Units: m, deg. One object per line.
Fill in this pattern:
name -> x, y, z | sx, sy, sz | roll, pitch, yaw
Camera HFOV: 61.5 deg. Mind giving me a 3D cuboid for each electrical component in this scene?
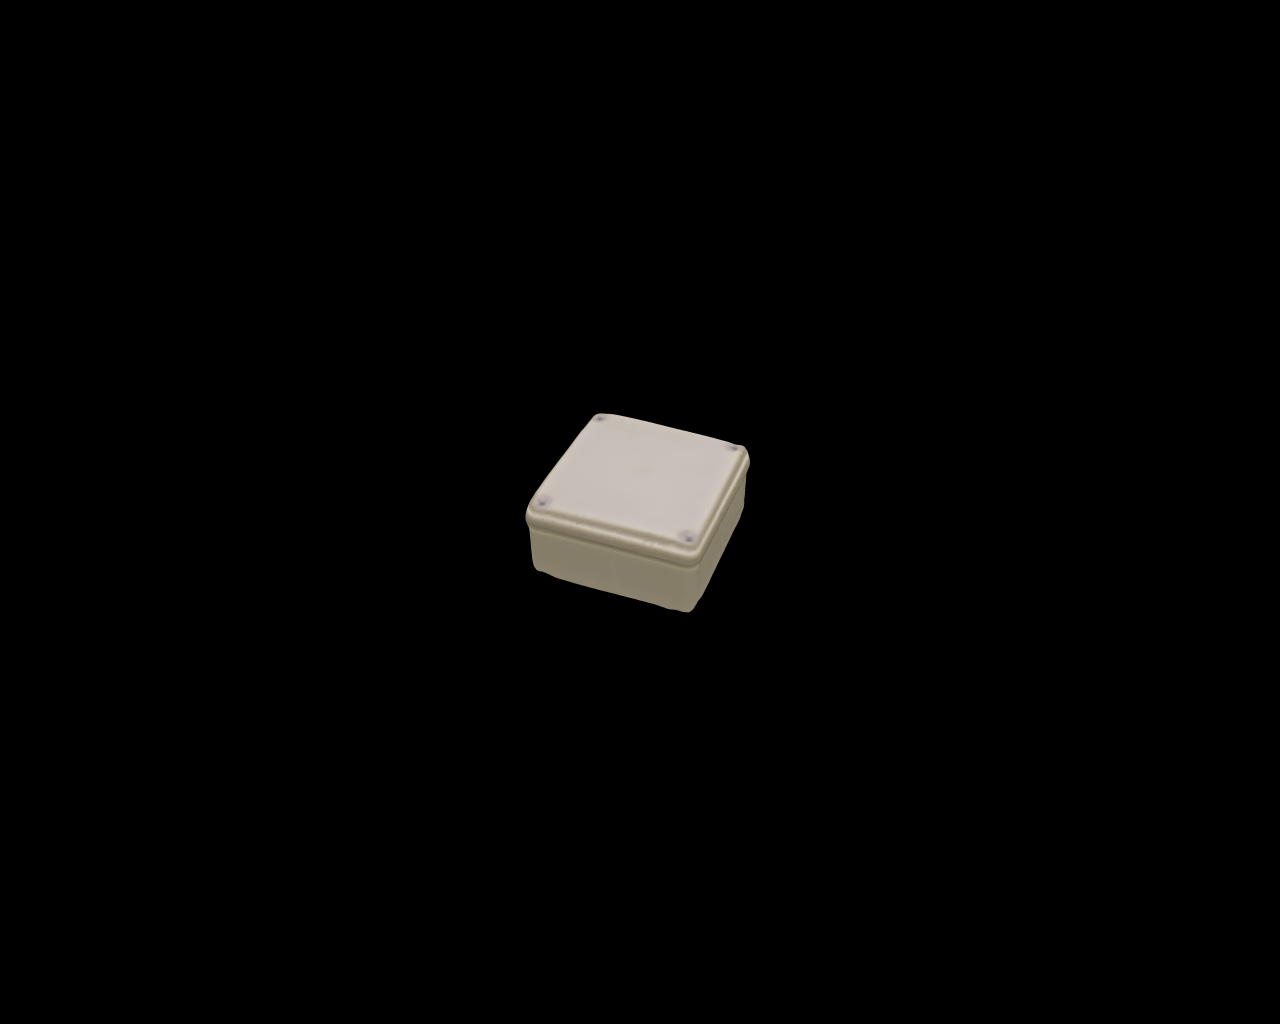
electrical component -> 0.001, -0.003, 0.650 | 0.109, 0.056, 0.109 | 14, 42, 16
